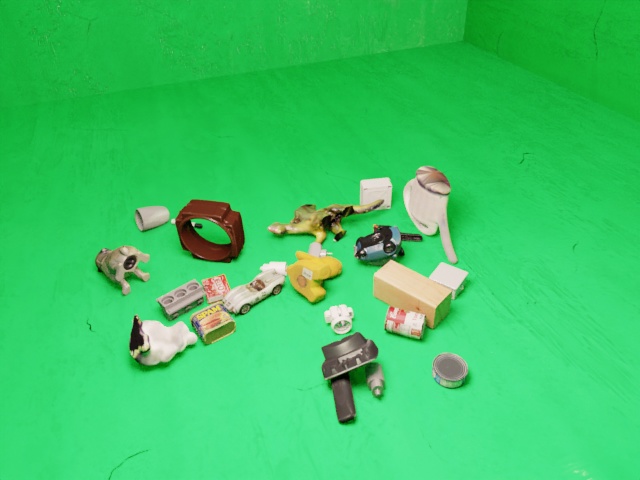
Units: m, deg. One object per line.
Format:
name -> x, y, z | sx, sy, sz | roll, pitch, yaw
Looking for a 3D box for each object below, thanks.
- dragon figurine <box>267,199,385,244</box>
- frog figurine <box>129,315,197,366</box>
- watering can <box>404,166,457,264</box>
dragon figurine -> 0.006, -0.091, 1.817 | 0.414, 0.120, 0.245 | -24, 34, -29
frog figurine -> -0.416, 0.268, 1.366 | 0.158, 0.122, 0.139 | 15, 8, -44
watering can -> 0.379, -0.101, 1.707 | 0.104, 0.219, 0.355 | -10, 42, -21
